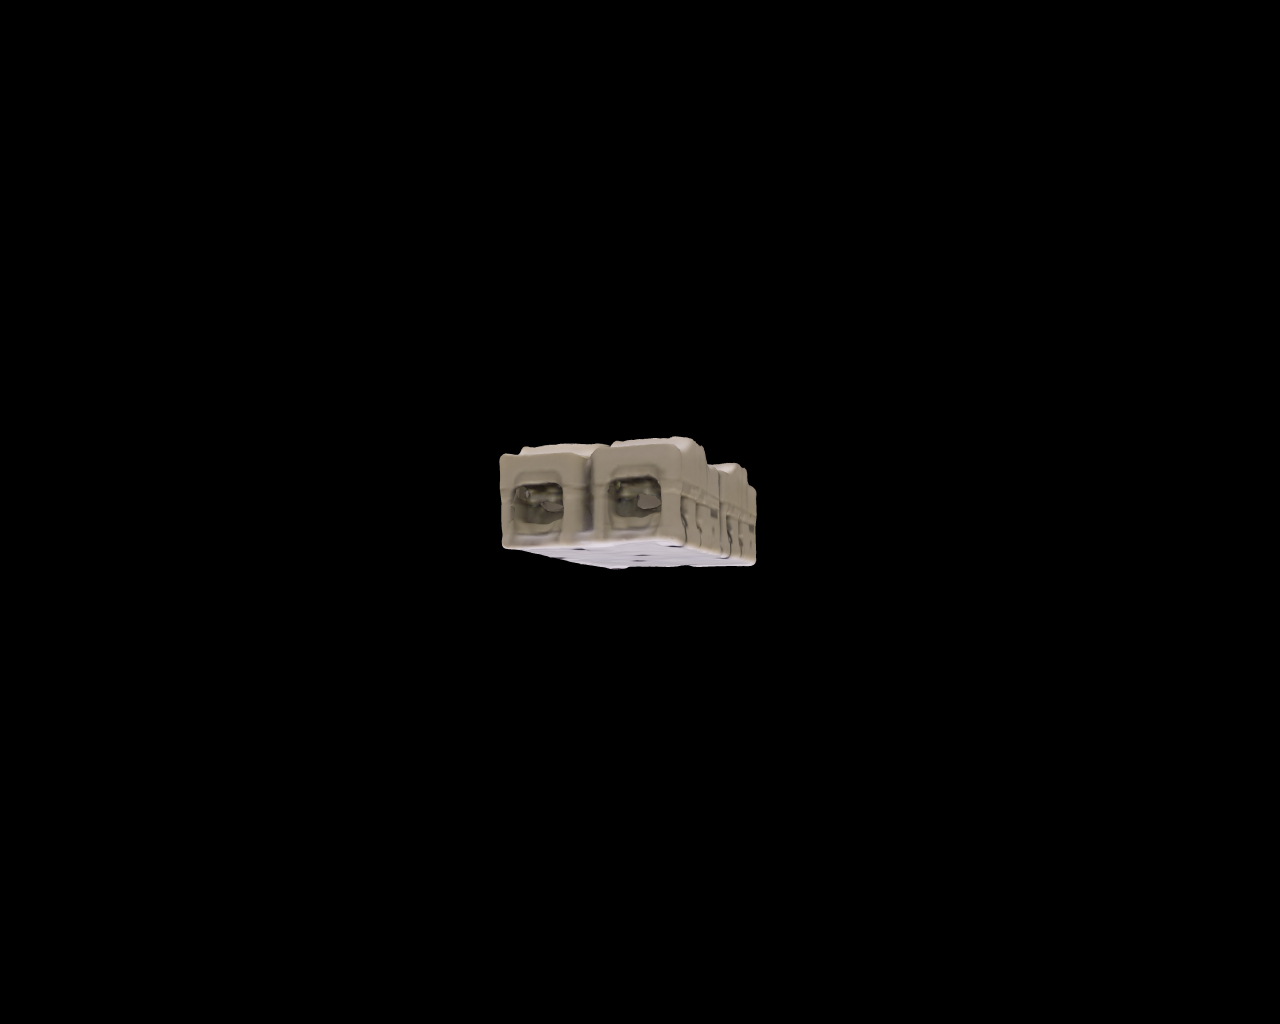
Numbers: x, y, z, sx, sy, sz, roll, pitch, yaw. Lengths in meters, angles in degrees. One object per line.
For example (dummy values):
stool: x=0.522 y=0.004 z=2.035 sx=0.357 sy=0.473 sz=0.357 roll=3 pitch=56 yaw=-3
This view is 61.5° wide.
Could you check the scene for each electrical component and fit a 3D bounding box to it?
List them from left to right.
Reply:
electrical component: x=0.001 y=-0.003 z=0.650 sx=0.105 sy=0.060 sz=0.186 roll=-2 pitch=-7 yaw=19
